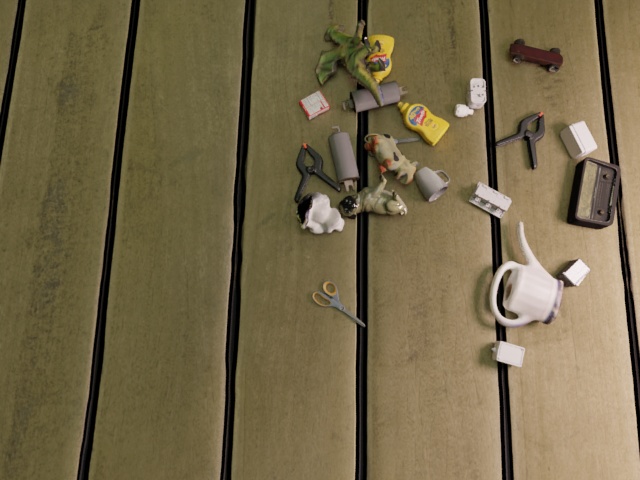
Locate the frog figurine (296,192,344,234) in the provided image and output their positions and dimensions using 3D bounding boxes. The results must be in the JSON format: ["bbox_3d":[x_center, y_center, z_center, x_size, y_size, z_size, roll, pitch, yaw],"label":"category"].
[{"bbox_3d":[0.005,-0.088,1.744,0.159,0.138,0.122,10,-5,-34],"label":"frog figurine"}]

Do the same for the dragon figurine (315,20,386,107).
[{"bbox_3d":[0.095,-0.621,1.836,0.241,0.417,0.121,-17,-23,30],"label":"dragon figurine"}]

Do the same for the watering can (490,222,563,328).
[{"bbox_3d":[0.686,0.129,1.680,0.224,0.351,0.103,21,-10,3],"label":"watering can"}]
